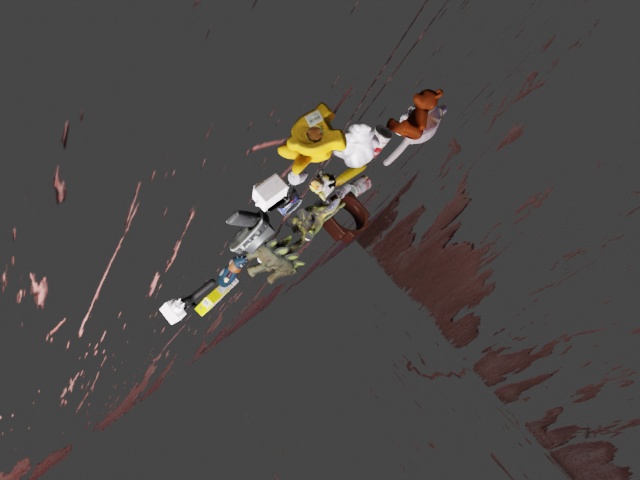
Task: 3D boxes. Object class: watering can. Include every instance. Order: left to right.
[{"bbox_3d":[0.397,-0.442,2.129,0.347,0.104,0.223,-43,171,2],"label":"watering can"}]

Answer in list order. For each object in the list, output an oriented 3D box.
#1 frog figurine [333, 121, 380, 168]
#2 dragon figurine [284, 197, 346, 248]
[{"bbox_3d":[0.126,-0.294,1.565,0.138,0.123,0.157,-14,170,-29],"label":"frog figurine"},{"bbox_3d":[0.006,-0.099,1.972,0.404,0.122,0.247,-30,-176,42],"label":"dragon figurine"}]
